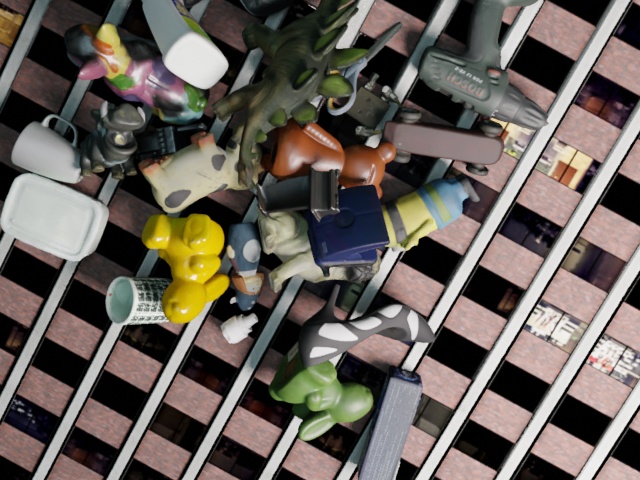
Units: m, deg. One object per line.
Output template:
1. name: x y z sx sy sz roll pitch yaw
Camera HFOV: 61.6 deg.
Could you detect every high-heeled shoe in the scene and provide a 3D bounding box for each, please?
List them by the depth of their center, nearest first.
1. high-heeled shoe: 0.083 0.170 0.876 0.248 0.086 0.145 26 68 -19

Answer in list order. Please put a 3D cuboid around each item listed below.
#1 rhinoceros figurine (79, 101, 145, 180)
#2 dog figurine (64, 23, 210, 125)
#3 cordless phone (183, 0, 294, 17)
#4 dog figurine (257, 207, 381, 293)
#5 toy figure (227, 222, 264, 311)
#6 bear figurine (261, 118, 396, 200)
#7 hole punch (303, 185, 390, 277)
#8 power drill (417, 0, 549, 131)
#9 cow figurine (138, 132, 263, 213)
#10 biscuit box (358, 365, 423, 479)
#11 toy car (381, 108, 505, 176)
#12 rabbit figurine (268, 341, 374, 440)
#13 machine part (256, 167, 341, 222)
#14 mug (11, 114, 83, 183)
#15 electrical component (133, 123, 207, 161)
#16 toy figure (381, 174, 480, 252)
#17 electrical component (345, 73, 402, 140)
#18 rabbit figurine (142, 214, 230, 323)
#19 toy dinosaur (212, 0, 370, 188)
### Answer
1. rhinoceros figurine: -0.331 -0.158 0.857 0.073 0.190 0.112 3 80 -35
2. dog figurine: -0.282 -0.259 0.834 0.191 0.219 0.108 32 100 0
3. cordless phone: -0.147 -0.420 0.891 0.184 0.089 0.146 -28 94 16
4. dog figurine: -0.002 -0.001 0.911 0.191 0.121 0.172 -13 101 -9
5. toy figure: -0.129 0.047 0.930 0.064 0.058 0.154 -6 93 -15
6. bear figurine: 0.014 -0.137 0.892 0.196 0.132 0.120 5 115 -19
7. hole punch: 0.042 -0.021 0.840 0.116 0.092 0.142 -4 67 -19
8. power drill: 0.290 -0.306 0.874 0.232 0.086 0.207 18 103 4
9. cow figurine: -0.179 -0.109 0.875 0.195 0.086 0.127 -31 118 -19
10. biscuit box: 0.123 0.328 0.944 0.063 0.059 0.202 17 96 3
11. toy car: 0.204 -0.164 0.892 0.202 0.053 0.089 8 120 -1
12. rabbit figurine: 0.009 0.267 0.921 0.170 0.121 0.159 34 100 -16
13. machine part: -0.035 -0.067 0.827 0.139 0.039 0.084 -5 79 22
14. mug: -0.452 -0.153 0.926 0.107 0.081 0.109 30 90 -13
15. electrical component: -0.250 -0.165 0.913 0.119 0.075 0.047 -7 94 1
16. toy figure: 0.170 -0.050 0.898 0.180 0.082 0.089 -34 82 10
17. electrical component: 0.087 -0.220 0.903 0.078 0.045 0.102 40 96 -2
18. rabbit figurine: -0.221 0.055 0.889 0.122 0.162 0.173 -1 70 9
19. toy dinosaur: -0.026 -0.285 0.835 0.199 0.105 0.471 4 66 33
